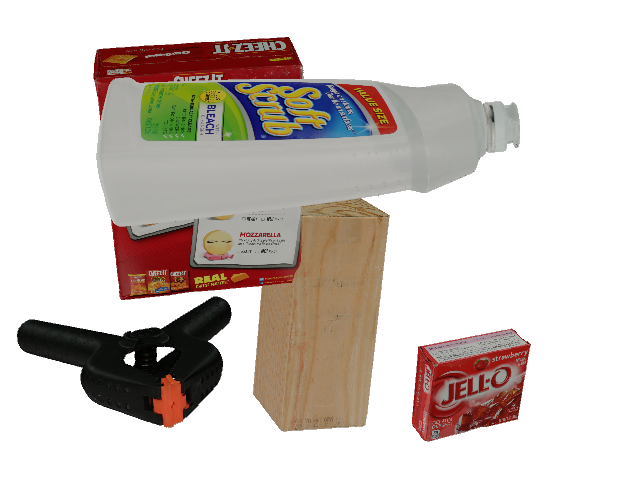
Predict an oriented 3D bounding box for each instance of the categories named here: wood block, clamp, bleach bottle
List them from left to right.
[{"bbox_3d":[-0.115,0.079,0.754,0.164,0.036,0.210,-9,14,-24],"label":"clamp"},{"bbox_3d":[-0.006,-0.065,0.661,0.251,0.068,0.102,-5,40,1],"label":"bleach bottle"},{"bbox_3d":[-0.002,0.065,1.010,0.090,0.206,0.091,0,15,-21],"label":"wood block"}]

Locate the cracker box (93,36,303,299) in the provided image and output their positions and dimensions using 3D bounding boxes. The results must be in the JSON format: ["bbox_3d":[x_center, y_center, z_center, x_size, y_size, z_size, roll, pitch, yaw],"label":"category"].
[{"bbox_3d":[-0.099,-0.059,0.909,0.164,0.214,0.072,-5,34,-9],"label":"cracker box"}]

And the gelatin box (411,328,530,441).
[{"bbox_3d":[0.118,0.114,0.843,0.089,0.073,0.030,-9,29,-22],"label":"gelatin box"}]
